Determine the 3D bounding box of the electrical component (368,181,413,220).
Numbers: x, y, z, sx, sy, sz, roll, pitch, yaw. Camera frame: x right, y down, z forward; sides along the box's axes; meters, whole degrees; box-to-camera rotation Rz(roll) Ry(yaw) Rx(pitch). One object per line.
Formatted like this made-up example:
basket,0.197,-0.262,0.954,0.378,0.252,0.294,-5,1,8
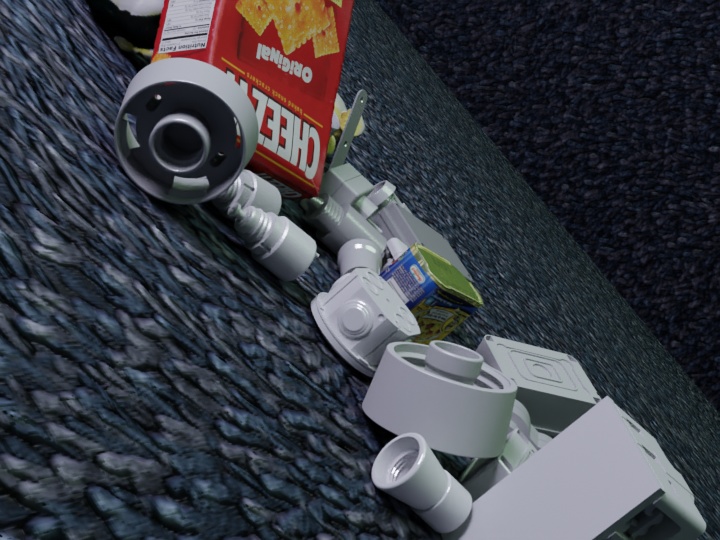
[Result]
electrical component,0.029,-0.065,1.187,0.055,0.048,0.066,53,13,-14

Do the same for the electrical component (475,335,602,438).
electrical component,0.158,0.115,1.011,0.113,0.057,0.078,15,29,-25

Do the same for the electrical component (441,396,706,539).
electrical component,0.135,0.169,0.695,0.062,0.150,0.089,39,17,-28

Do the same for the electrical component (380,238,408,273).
electrical component,0.050,0.022,1.018,0.089,0.050,0.055,37,18,-37

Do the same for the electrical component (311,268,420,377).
electrical component,0.004,0.040,0.840,0.080,0.051,0.080,44,15,-16

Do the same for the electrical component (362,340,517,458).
electrical component,0.061,0.086,0.778,0.108,0.060,0.108,16,9,-3

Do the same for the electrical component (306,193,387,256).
electrical component,-0.019,-0.039,0.990,0.081,0.043,0.043,43,16,-21

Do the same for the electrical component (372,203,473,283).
electrical component,0.056,-0.010,1.099,0.113,0.057,0.078,31,23,-50

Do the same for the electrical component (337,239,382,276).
electrical component,0.000,0.000,0.954,0.040,0.040,0.046,42,21,-22

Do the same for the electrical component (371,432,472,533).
electrical component,0.044,0.144,0.715,0.065,0.044,0.044,46,14,-27

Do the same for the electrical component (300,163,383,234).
electrical component,-0.008,-0.060,1.050,0.076,0.047,0.083,43,15,2

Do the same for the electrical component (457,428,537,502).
electrical component,0.126,0.185,0.811,0.108,0.056,0.109,51,15,7

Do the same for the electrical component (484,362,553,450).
electrical component,0.118,0.141,0.907,0.138,0.052,0.073,49,15,-2

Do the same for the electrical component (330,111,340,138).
electrical component,-0.068,-0.164,1.112,0.099,0.064,0.099,46,18,-19

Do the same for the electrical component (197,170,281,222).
electrical component,-0.095,-0.059,0.827,0.078,0.040,0.040,30,24,-50

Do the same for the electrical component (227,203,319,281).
electrical component,-0.068,-0.024,0.816,0.078,0.040,0.040,39,17,-32

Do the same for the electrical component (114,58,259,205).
electrical component,-0.121,-0.096,0.745,0.099,0.099,0.064,44,22,-19
